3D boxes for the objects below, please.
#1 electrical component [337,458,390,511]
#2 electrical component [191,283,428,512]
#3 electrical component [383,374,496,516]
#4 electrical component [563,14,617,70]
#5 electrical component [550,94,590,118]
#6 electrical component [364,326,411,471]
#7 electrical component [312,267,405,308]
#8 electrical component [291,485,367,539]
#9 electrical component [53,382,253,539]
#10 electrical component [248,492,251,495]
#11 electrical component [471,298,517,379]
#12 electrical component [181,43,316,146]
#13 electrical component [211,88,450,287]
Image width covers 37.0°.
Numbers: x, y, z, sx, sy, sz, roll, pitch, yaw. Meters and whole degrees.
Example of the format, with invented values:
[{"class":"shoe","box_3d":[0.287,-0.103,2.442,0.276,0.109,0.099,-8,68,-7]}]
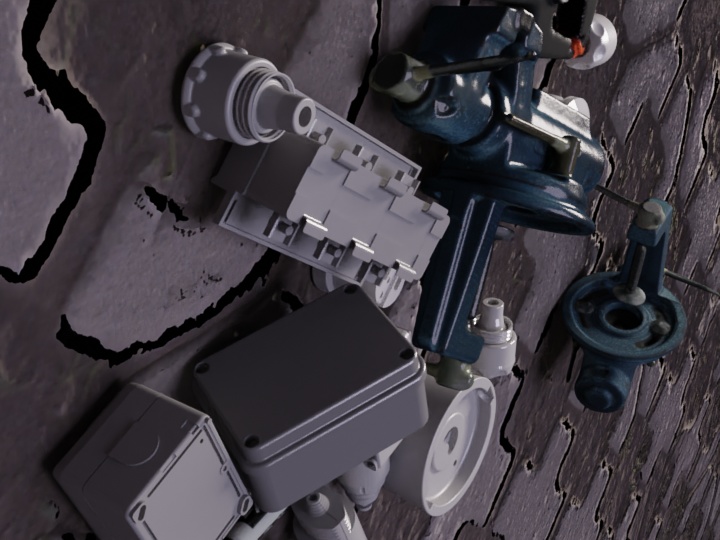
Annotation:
[{"class":"electrical component","box_3d":[0.001,0.137,0.750,0.040,0.040,0.078,-42,140,-41]},{"class":"electrical component","box_3d":[-0.026,0.068,0.591,0.113,0.078,0.057,-28,139,-16]},{"class":"electrical component","box_3d":[0.049,0.121,0.802,0.108,0.060,0.108,-36,136,-45]},{"class":"electrical component","box_3d":[0.188,-0.187,0.875,0.062,0.043,0.043,-27,129,-53]},{"class":"electrical component","box_3d":[0.144,-0.099,0.843,0.080,0.051,0.080,-36,136,-45]},{"class":"electrical component","box_3d":[-0.001,0.077,0.690,0.061,0.062,0.096,-47,143,-36]},{"class":"electrical component","box_3d":[0.000,0.000,0.662,0.040,0.046,0.040,-36,136,-45]},{"class":"electrical component","box_3d":[-0.022,0.174,0.730,0.043,0.043,0.081,-53,146,-29]},{"class":"electrical component","box_3d":[-0.102,0.111,0.539,0.061,0.061,0.096,-52,146,-30]},{"class":"electrical component","box_3d":[-0.059,0.104,0.631,0.046,0.040,0.040,-41,140,-33]},{"class":"electrical component","box_3d":[0.106,0.054,0.878,0.043,0.043,0.062,-33,131,-48]},{"class":"electrical component","box_3d":[-0.051,-0.080,0.513,0.048,0.062,0.048,-36,136,-45]},{"class":"electrical component","box_3d":[-0.010,-0.037,0.577,0.121,0.063,0.078,24,93,-50]}]
